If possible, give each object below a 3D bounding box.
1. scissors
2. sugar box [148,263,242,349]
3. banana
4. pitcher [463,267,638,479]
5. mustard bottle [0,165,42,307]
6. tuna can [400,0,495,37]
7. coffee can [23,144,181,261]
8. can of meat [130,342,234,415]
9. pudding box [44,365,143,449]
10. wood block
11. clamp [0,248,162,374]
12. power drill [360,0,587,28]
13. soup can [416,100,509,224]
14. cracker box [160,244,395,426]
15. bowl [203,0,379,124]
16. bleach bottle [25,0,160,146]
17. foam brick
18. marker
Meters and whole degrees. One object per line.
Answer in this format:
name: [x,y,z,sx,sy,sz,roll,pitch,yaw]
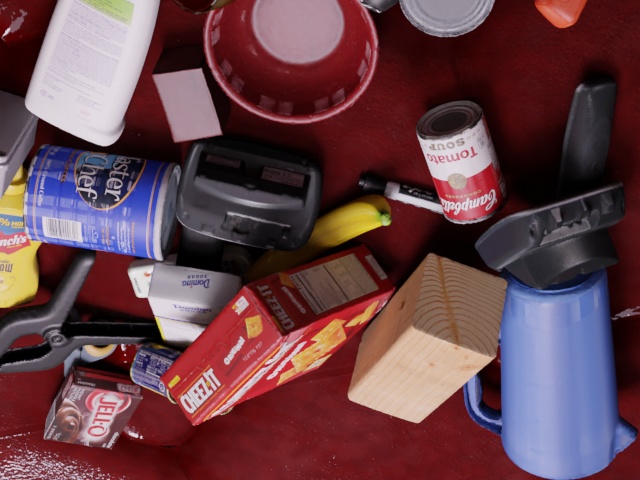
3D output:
scissors: [-0.286,0.159,1.311,0.096,0.016,0.202,3,127,6]
sugar box: [-0.131,0.077,1.160,0.093,0.048,0.176,9,156,0]
banana: [0.005,-0.006,1.116,0.198,0.069,0.037,-27,93,35]
pitcher: [0.244,0.127,1.147,0.149,0.145,0.243,-20,123,-15]
mustard bottle: [-0.346,-0.013,1.163,0.096,0.058,0.192,8,128,-17]
tuna can: [0.114,-0.228,0.954,0.086,0.033,0.086,4,127,5]
coffee can: [-0.221,-0.039,1.100,0.140,0.102,0.103,8,127,2]
can of meat: [-0.155,0.157,1.229,0.101,0.057,0.084,23,172,-42]
pudding box: [-0.281,0.208,1.319,0.089,0.039,0.114,15,131,-25]
wood block: [0.109,0.109,1.127,0.090,0.090,0.206,20,149,-7]
clamp: [-0.291,0.105,1.225,0.210,0.036,0.164,-30,130,14]
power drill: [0.140,-0.248,0.886,0.187,0.057,0.184,22,102,-14]
soup can: [0.139,-0.076,1.042,0.069,0.068,0.102,-13,123,17]
cracker box: [-0.038,0.097,1.109,0.072,0.213,0.164,52,124,14]
bowl: [-0.024,-0.190,0.988,0.162,0.055,0.162,4,127,5]
bleach bottle: [-0.191,-0.213,0.993,0.102,0.068,0.251,25,124,-11]
foam brick: [-0.124,-0.144,1.040,0.053,0.051,0.078,-6,126,11]
marker: [0.098,-0.045,1.101,0.121,0.020,0.020,16,127,-4]
